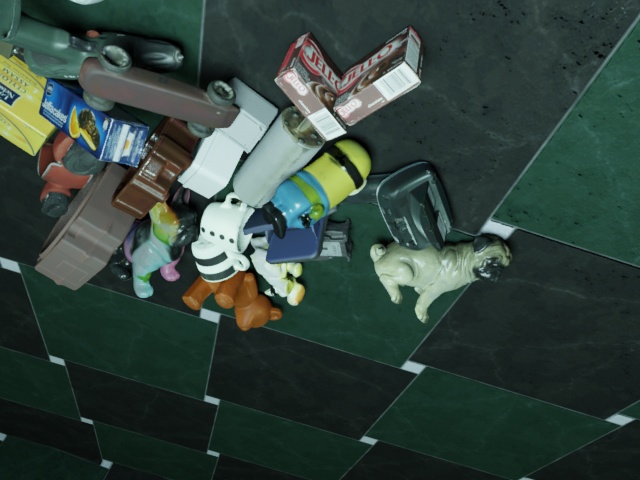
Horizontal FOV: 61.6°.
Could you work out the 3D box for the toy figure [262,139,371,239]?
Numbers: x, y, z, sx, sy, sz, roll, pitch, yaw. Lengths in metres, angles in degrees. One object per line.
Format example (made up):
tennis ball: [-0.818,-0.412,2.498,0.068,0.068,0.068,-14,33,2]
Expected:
toy figure: [-0.001,-0.077,0.789,0.082,0.180,0.089,54,161,3]

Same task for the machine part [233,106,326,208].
machine part: [-0.065,-0.122,0.823,0.079,0.079,0.243,30,138,-17]

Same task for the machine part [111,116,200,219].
machine part: [-0.248,-0.116,0.819,0.056,0.179,0.179,34,136,-26]

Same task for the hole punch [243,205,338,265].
hole punch: [-0.054,-0.032,0.890,0.142,0.116,0.092,-10,140,29]

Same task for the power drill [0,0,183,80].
power drill: [-0.323,-0.258,0.686,0.232,0.207,0.086,6,97,23]

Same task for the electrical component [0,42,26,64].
electrical component: [-0.454,-0.300,0.765,0.102,0.045,0.078,27,127,-15]

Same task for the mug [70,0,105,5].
mug: [-0.262,-0.330,0.624,0.081,0.107,0.109,25,141,-14]

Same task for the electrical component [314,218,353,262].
electrical component: [-0.002,-0.003,0.963,0.119,0.048,0.074,4,138,11]

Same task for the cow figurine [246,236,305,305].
cow figurine: [-0.088,0.061,1.042,0.098,0.068,0.167,12,139,28]

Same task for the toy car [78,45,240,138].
toy car: [-0.204,-0.190,0.697,0.202,0.053,0.089,9,147,-31]

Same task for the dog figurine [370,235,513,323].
dog figurine: [0.203,0.026,0.911,0.172,0.121,0.190,34,122,-25]

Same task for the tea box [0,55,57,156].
tea box: [-0.481,-0.223,0.820,0.169,0.098,0.068,37,136,-26]

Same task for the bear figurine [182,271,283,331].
bear figurine: [-0.171,0.134,1.111,0.120,0.132,0.195,-4,130,27]

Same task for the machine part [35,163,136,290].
machine part: [-0.395,-0.029,0.931,0.087,0.201,0.201,37,135,-26]

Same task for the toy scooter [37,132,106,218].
toy scooter: [-0.419,-0.138,0.895,0.075,0.135,0.184,18,128,-43]

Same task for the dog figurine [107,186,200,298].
dog figurine: [-0.309,-0.018,0.992,0.192,0.108,0.219,37,125,20]

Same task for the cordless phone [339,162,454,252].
cordless phone: [0.110,-0.048,0.869,0.184,0.089,0.146,0,138,33]

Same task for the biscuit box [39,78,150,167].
biscuit box: [-0.325,-0.171,0.763,0.203,0.059,0.062,32,108,35]
